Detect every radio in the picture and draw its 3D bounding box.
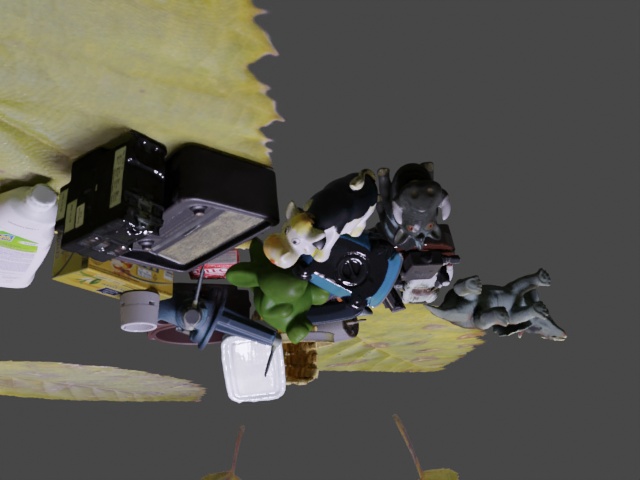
[{"bbox_3d":[-0.170,-0.029,0.691,0.131,0.073,0.230,16,149,-41],"label":"radio"}]

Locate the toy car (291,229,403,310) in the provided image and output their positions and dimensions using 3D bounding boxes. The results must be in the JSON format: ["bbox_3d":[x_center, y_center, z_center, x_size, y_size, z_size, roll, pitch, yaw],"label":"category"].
[{"bbox_3d":[0.029,0.026,0.781,0.161,0.109,0.103,22,-172,-12],"label":"toy car"}]

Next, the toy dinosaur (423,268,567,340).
[{"bbox_3d":[0.347,0.142,1.134,0.405,0.131,0.192,5,154,-20],"label":"toy dinosaur"}]

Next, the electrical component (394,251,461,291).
[{"bbox_3d":[0.162,0.051,0.846,0.102,0.045,0.078,1,156,-16],"label":"electrical component"}]

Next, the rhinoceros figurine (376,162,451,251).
[{"bbox_3d":[0.111,-0.038,0.677,0.073,0.112,0.190,-2,166,1],"label":"rhinoceros figurine"}]

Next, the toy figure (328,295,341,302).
[{"bbox_3d":[0.021,0.088,1.032,0.155,0.058,0.064,-6,136,12],"label":"toy figure"}]

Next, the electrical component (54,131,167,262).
[{"bbox_3d":[-0.234,-0.043,0.595,0.134,0.115,0.058,-18,150,29],"label":"electrical component"}]

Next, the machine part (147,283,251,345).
[{"bbox_3d":[-0.255,0.159,1.122,0.201,0.087,0.201,4,158,-20],"label":"machine part"}]

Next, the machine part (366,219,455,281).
[{"bbox_3d":[0.134,0.018,0.890,0.179,0.056,0.179,-5,157,-2],"label":"machine part"}]

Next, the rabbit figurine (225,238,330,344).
[{"bbox_3d":[-0.059,0.063,0.845,0.159,0.121,0.170,36,161,11],"label":"rabbit figurine"}]

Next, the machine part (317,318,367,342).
[{"bbox_3d":[0.007,0.221,1.330,0.243,0.079,0.079,-20,153,31],"label":"machine part"}]

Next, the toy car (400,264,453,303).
[{"bbox_3d":[0.205,0.081,1.052,0.074,0.056,0.201,-3,158,-3],"label":"toy car"}]

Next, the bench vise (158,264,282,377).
[{"bbox_3d":[-0.172,0.135,0.922,0.240,0.129,0.223,24,161,-14],"label":"bench vise"}]

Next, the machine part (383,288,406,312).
[{"bbox_3d":[0.146,0.118,1.124,0.039,0.084,0.138,-37,165,-2],"label":"machine part"}]

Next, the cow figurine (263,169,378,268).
[{"bbox_3d":[0.007,-0.028,0.656,0.167,0.068,0.098,-34,164,-43],"label":"cow figurine"}]

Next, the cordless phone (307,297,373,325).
[{"bbox_3d":[0.034,0.143,1.146,0.147,0.089,0.184,-11,161,16],"label":"cordless phone"}]

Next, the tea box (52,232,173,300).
[{"bbox_3d":[-0.292,0.027,0.779,0.068,0.098,0.169,-14,154,22],"label":"tea box"}]
